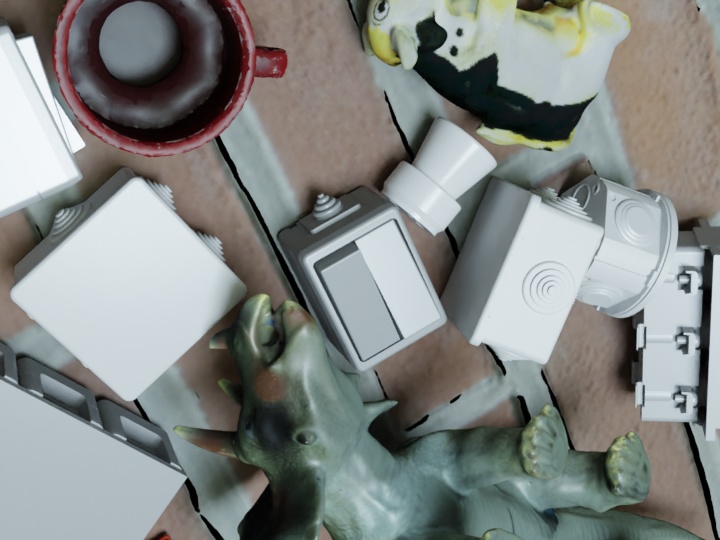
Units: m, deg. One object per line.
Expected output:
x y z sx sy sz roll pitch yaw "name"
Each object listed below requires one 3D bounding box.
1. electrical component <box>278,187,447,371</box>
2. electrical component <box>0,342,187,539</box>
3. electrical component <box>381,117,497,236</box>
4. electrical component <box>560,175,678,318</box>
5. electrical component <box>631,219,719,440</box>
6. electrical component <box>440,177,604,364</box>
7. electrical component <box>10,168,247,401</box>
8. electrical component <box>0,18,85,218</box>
0.000 0.000 0.610 0.062 0.061 0.096 -30 114 -9 "electrical component"
-0.183 0.100 0.574 0.150 0.062 0.089 34 93 -25 "electrical component"
0.045 -0.053 0.619 0.045 0.045 0.055 39 91 -25 "electrical component"
0.150 -0.015 0.650 0.051 0.080 0.080 17 100 -18 "electrical component"
0.209 0.036 0.691 0.063 0.078 0.121 0 108 11 "electrical component"
0.092 -0.001 0.623 0.048 0.099 0.099 20 98 -11 "electrical component"
-0.124 0.005 0.573 0.100 0.048 0.099 -43 115 -3 "electrical component"
-0.177 -0.081 0.520 0.061 0.062 0.096 -26 113 -11 "electrical component"
